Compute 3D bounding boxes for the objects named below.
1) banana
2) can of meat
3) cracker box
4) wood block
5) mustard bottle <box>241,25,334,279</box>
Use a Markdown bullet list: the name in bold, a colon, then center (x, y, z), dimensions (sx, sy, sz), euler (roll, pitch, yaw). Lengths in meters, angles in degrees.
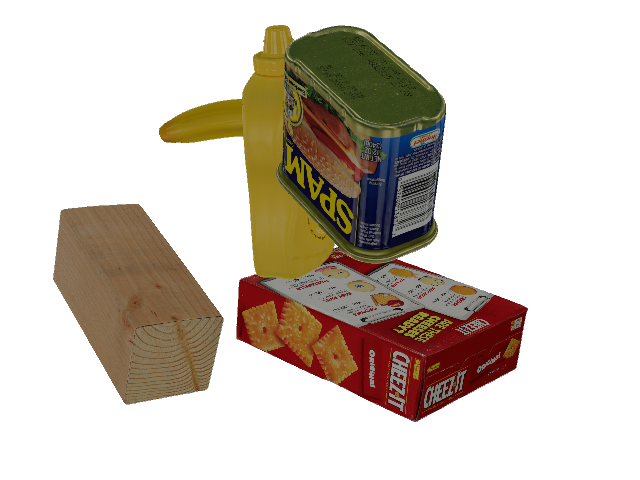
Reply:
- **banana**: center (-0.061, -0.110, 1.039), dimensions (0.198, 0.037, 0.069), euler (12, 46, 23)
- **can of meat**: center (0.020, -0.052, 0.560), dimensions (0.057, 0.084, 0.102), euler (-20, 46, -24)
- **cracker box**: center (0.054, 0.078, 0.982), dimensions (0.214, 0.072, 0.163), euler (21, 25, 37)
- **wood block**: center (-0.185, 0.055, 1.053), dimensions (0.090, 0.091, 0.206), euler (-6, 35, -33)
- **mustard bottle**: center (-0.026, -0.073, 0.841), dimensions (0.058, 0.192, 0.096), euler (5, 24, 23)
